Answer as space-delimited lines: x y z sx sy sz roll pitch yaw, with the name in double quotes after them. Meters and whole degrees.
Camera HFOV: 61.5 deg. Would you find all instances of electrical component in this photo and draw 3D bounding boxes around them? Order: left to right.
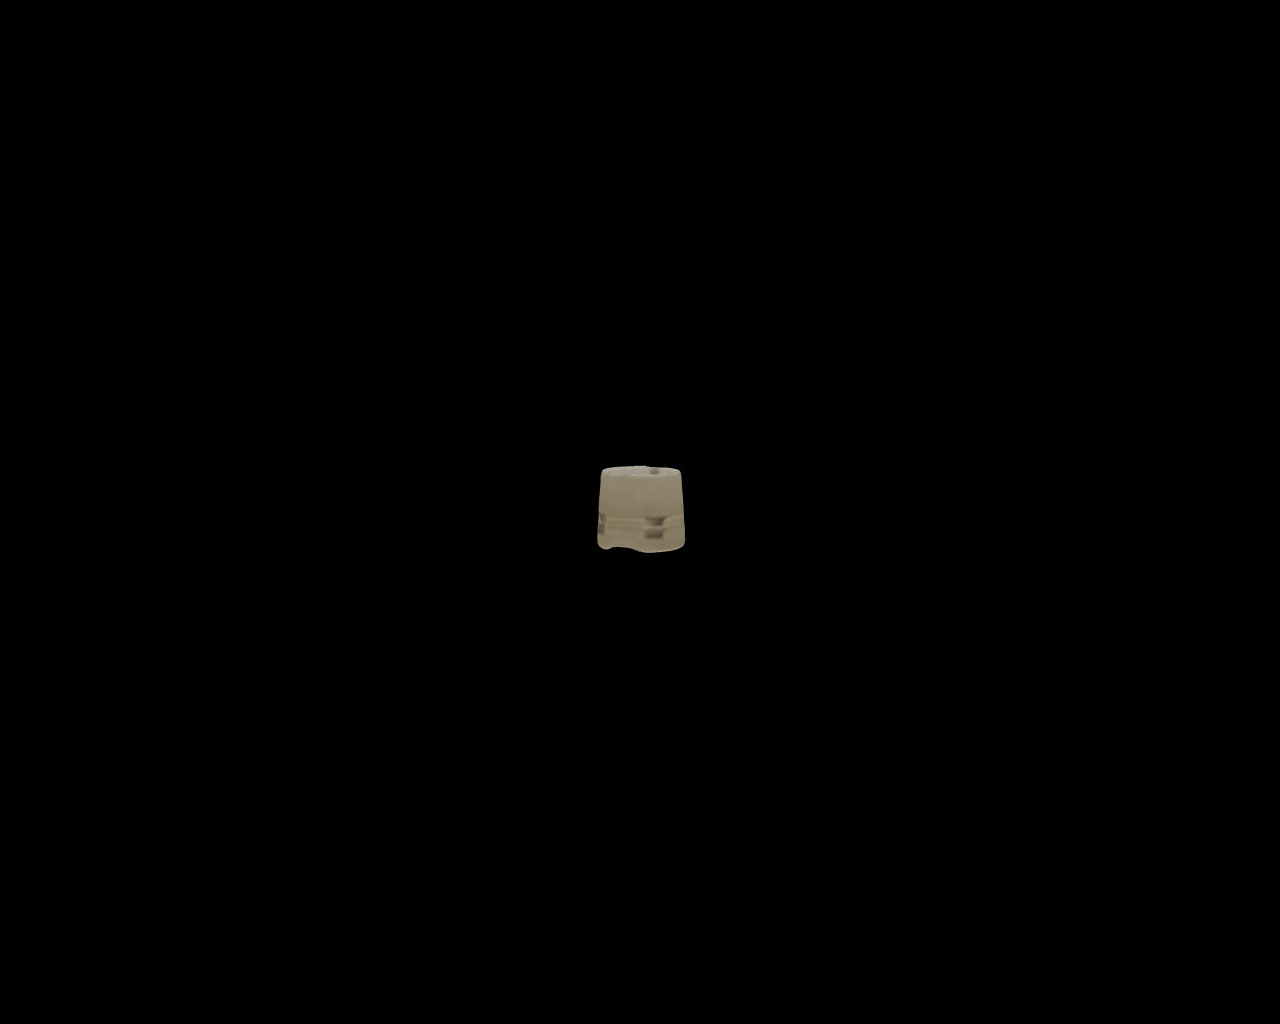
0.001 -0.003 0.650 0.055 0.047 0.055 0 9 0 "electrical component"
